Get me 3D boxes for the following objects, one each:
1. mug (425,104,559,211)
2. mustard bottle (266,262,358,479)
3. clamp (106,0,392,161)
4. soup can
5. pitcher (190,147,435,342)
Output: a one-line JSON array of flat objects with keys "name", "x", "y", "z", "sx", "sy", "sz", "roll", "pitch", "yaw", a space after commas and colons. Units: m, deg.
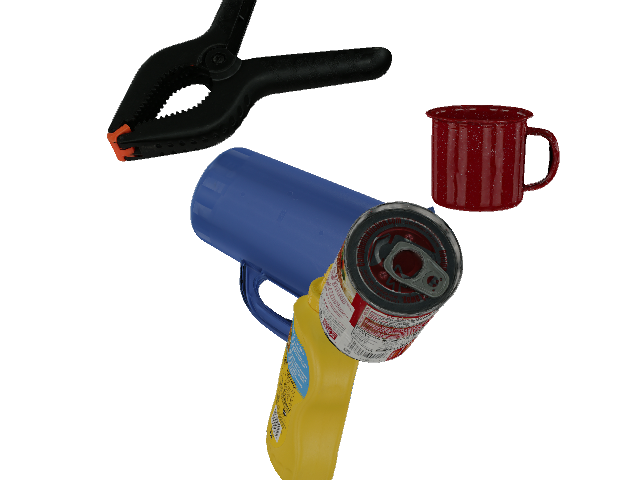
[{"name": "mug", "x": 0.151, "y": -0.072, "z": 0.940, "sx": 0.117, "sy": 0.081, "sz": 0.093, "roll": 3, "pitch": 16, "yaw": 14}, {"name": "mustard bottle", "x": -0.002, "y": 0.101, "z": 0.861, "sx": 0.058, "sy": 0.192, "sz": 0.096, "roll": 4, "pitch": 31, "yaw": -13}, {"name": "clamp", "x": -0.062, "y": -0.123, "z": 0.795, "sx": 0.165, "sy": 0.209, "sz": 0.036, "roll": 38, "pitch": -18, "yaw": 26}, {"name": "soup can", "x": 0.039, "y": 0.028, "z": 0.636, "sx": 0.068, "sy": 0.068, "sz": 0.102, "roll": 0, "pitch": -22, "yaw": -9}, {"name": "pitcher", "x": -0.015, "y": 0.005, "z": 1.069, "sx": 0.243, "sy": 0.145, "sz": 0.149, "roll": 26, "pitch": 28, "yaw": 26}]
